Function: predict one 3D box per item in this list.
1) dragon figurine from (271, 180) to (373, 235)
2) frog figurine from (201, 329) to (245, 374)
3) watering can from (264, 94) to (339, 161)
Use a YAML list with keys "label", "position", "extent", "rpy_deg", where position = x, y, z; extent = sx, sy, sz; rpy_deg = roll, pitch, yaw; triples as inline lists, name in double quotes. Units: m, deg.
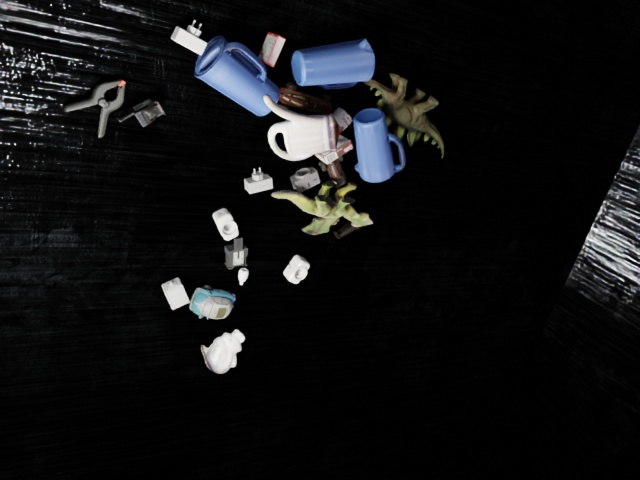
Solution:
- label: "dragon figurine"
  position: [0.006, -0.092, 1.831]
  extent: [0.410, 0.125, 0.237]
  rpy_deg: [0, 138, -19]
- label: "frog figurine"
  position: [-0.344, 0.413, 1.904]
  extent: [0.159, 0.124, 0.136]
  rpy_deg: [-26, 108, -2]
- label: "watering can"
  position: [-0.054, -0.344, 1.591]
  extent: [0.224, 0.106, 0.341]
  rpy_deg: [-8, 158, 1]
